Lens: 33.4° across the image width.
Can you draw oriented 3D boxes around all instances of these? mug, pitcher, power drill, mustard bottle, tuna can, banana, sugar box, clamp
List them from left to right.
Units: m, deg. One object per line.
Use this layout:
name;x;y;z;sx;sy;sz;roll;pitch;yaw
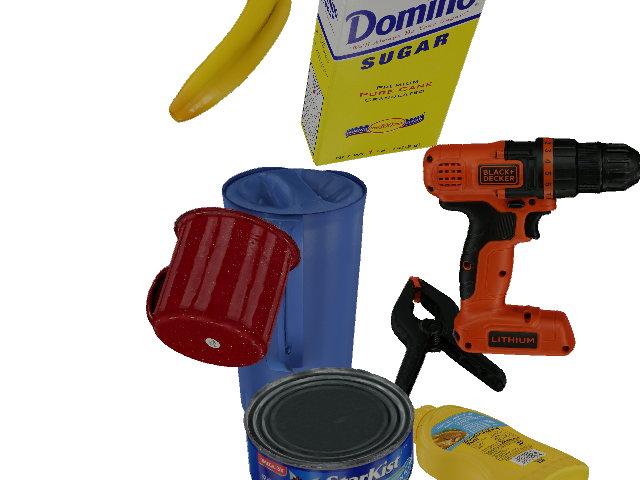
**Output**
mug;-0.078;0.037;0.746;0.117;0.081;0.093;-7;-35;34
banana;-0.065;-0.170;0.893;0.070;0.197;0.037;-20;-55;37
pitcher;-0.027;0.061;1.014;0.149;0.243;0.145;-16;28;-34
tuna can;0.005;0.101;0.540;0.086;0.034;0.086;-2;25;1
sugar box;0.043;-0.118;0.672;0.093;0.048;0.176;-11;-26;-12
clamp;0.132;0.108;1.161;0.120;0.171;0.039;3;-45;-6
mustard bottle;0.146;0.199;0.994;0.096;0.058;0.192;-16;25;-35
power drill;0.183;0.004;0.924;0.184;0.188;0.057;1;13;14
